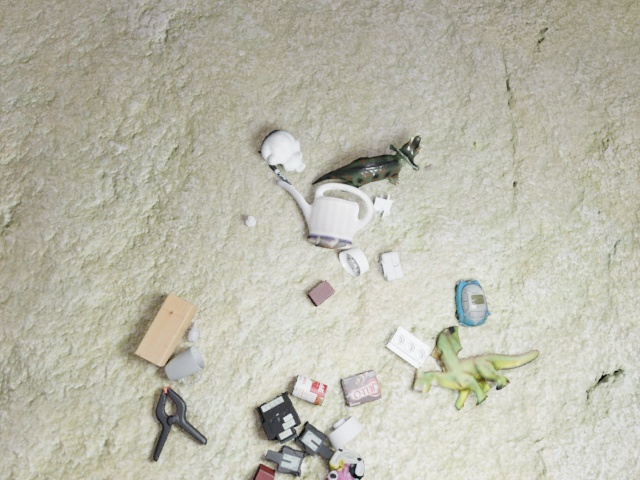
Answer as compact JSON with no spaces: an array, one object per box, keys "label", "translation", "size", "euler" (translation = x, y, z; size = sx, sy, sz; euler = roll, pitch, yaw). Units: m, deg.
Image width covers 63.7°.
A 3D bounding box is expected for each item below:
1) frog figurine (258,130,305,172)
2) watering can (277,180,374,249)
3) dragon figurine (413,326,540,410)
[{"label":"frog figurine","translation":[-0.124,-0.299,1.782],"size":[0.139,0.120,0.161],"euler":[-31,69,-30]},{"label":"watering can","translation":[0.005,-0.088,1.744],"size":[0.348,0.103,0.226],"euler":[9,83,11]},{"label":"dragon figurine","translation":[0.481,0.388,1.669],"size":[0.413,0.120,0.245],"euler":[-32,73,-12]}]
